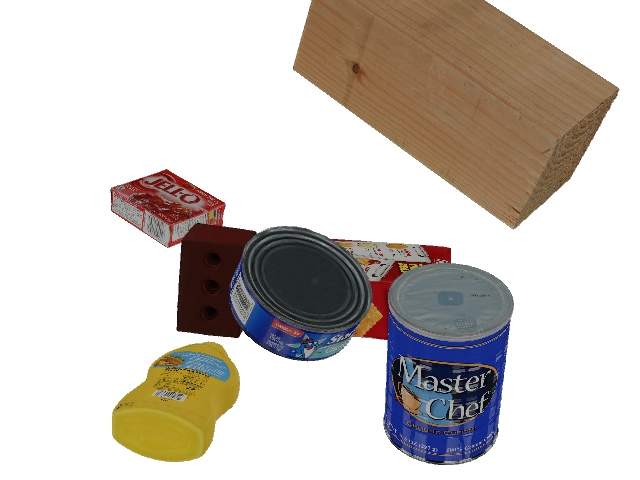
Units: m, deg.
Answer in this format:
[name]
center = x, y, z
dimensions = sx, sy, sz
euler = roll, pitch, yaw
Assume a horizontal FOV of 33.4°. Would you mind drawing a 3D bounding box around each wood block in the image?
[wood block]
center = 0.092, -0.115, 0.765
dimensions = 0.206, 0.091, 0.090
euler = 38, 48, 18

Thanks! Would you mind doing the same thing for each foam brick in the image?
[foam brick]
center = -0.083, 0.031, 0.854
dimensions = 0.053, 0.078, 0.051
euler = 6, 14, 6

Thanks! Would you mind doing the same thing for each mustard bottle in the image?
[mustard bottle]
center = -0.136, 0.153, 1.097
dimensions = 0.096, 0.058, 0.191
euler = 8, 22, 10

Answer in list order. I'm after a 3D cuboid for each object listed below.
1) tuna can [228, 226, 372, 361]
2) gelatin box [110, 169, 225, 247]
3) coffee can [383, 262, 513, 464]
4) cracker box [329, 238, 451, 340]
[tuna can]
center = -0.013, 0.033, 0.665
dimensions = 0.086, 0.086, 0.034
euler = 0, -43, -29
[gelatin box]
center = -0.150, -0.034, 1.043
dimensions = 0.089, 0.030, 0.073
euler = 30, 36, 32
[coffee can]
center = 0.107, 0.105, 0.911
dimensions = 0.103, 0.140, 0.103
euler = 0, 33, 0
[cracker box]
center = 0.030, 0.051, 1.141
dimensions = 0.214, 0.072, 0.164
euler = 4, 14, 7
